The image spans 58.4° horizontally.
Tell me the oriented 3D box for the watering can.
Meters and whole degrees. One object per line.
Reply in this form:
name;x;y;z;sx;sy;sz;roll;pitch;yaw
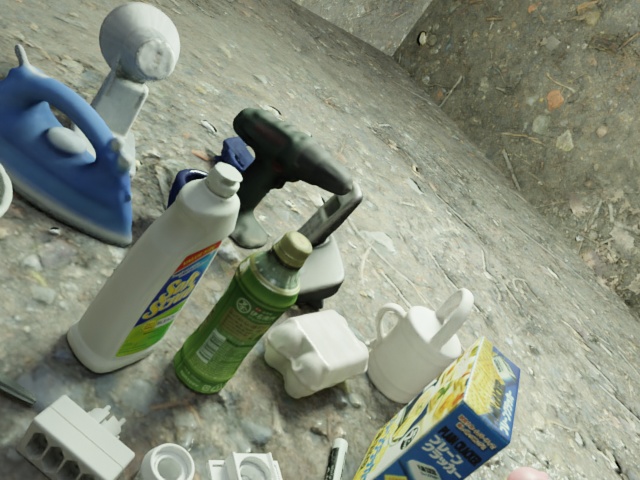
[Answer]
watering can;0.168;0.151;0.856;0.173;0.194;0.101;29;28;-19

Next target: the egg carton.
egg carton;-0.002;0.153;0.779;0.151;0.069;0.107;-4;49;-54

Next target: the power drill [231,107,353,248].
power drill;-0.076;-0.091;0.914;0.229;0.208;0.076;48;28;18

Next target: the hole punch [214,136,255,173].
hole punch;-0.127;-0.149;1.071;0.101;0.091;0.108;4;42;-49

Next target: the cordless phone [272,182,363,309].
cordless phone;0.008;0.003;0.897;0.094;0.185;0.147;21;31;-31

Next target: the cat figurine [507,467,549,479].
cat figurine;0.254;0.339;0.755;0.128;0.117;0.067;20;32;-33

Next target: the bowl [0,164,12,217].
bowl;-0.407;-0.045;0.573;0.168;0.074;0.167;30;28;-17

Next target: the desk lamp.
desk lamp;-0.287;-0.235;0.869;0.118;0.213;0.203;19;32;-34

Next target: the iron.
iron;-0.317;-0.120;0.729;0.258;0.141;0.119;38;26;-1

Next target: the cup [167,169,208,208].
cup;-0.182;-0.033;0.816;0.092;0.095;0.117;27;29;-21
